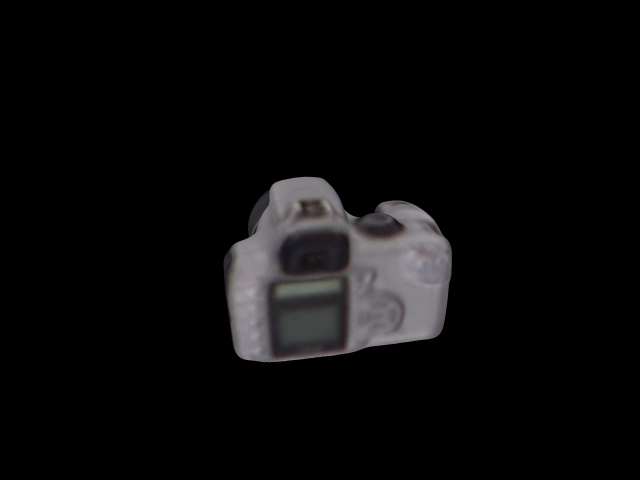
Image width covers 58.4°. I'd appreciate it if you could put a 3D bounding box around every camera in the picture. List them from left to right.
[{"bbox_3d":[0.004,0.001,0.400,0.143,0.101,0.136,-5,28,-10],"label":"camera"}]
